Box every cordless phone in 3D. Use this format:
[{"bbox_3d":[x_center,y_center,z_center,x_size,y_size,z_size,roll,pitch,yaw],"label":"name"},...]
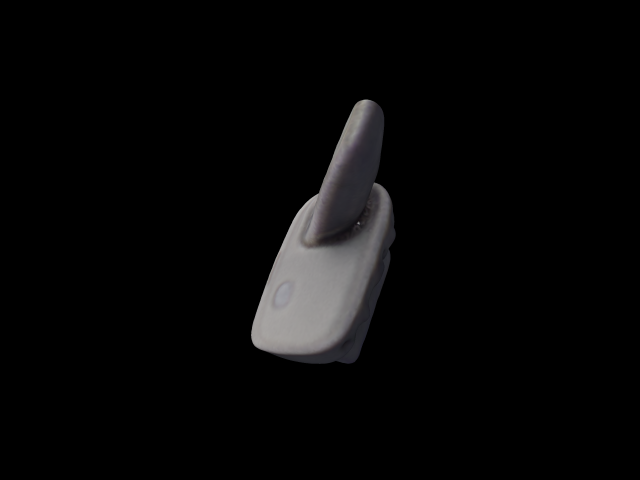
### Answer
[{"bbox_3d":[0.004,0.001,0.400,0.094,0.185,0.147,14,64,7],"label":"cordless phone"}]
